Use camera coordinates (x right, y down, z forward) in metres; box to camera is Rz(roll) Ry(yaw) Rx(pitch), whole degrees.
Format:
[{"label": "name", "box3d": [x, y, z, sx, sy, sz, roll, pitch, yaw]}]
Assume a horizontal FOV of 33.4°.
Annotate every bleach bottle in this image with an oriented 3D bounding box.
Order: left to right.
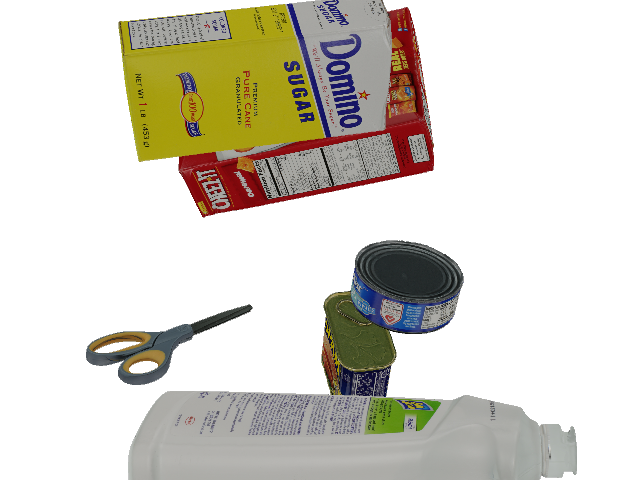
[{"label": "bleach bottle", "box3d": [0.022, 0.128, 0.627, 0.251, 0.068, 0.102, -2, 17, 7]}]

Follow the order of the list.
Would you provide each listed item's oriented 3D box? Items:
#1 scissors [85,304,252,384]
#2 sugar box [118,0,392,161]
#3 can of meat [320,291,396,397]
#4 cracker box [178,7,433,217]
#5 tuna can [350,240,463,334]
[{"label": "scissors", "box3d": [-0.145, 0.109, 1.129, 0.201, 0.016, 0.096, -10, 31, -27]}, {"label": "sugar box", "box3d": [-0.042, -0.109, 0.721, 0.176, 0.048, 0.093, -7, -43, -6]}, {"label": "can of meat", "box3d": [0.035, 0.115, 1.058, 0.057, 0.084, 0.102, -5, 44, -10]}, {"label": "cracker box", "box3d": [-0.012, -0.115, 0.956, 0.214, 0.164, 0.072, -11, -44, 9]}, {"label": "tuna can", "box3d": [0.067, 0.036, 0.839, 0.086, 0.034, 0.086, 6, 31, -4]}]
